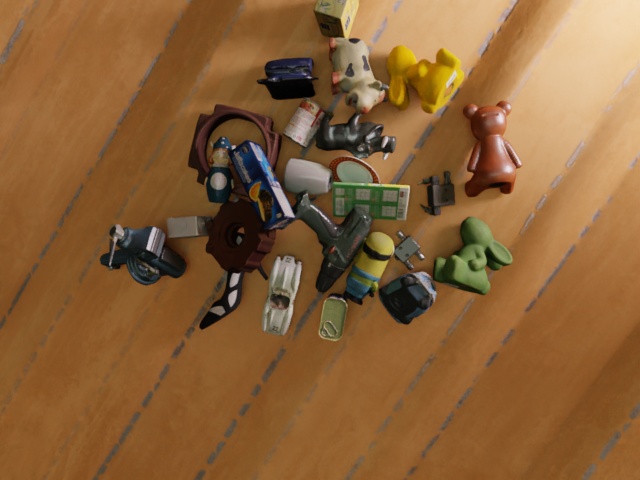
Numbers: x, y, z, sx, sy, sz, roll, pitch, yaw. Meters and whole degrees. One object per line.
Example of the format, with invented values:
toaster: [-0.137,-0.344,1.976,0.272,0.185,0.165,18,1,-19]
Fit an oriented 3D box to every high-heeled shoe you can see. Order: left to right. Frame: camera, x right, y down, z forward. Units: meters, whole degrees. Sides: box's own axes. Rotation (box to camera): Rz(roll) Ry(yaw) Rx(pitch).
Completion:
high-heeled shoe: [-0.240,0.100,1.333,0.249,0.086,0.145,-40,84,4]

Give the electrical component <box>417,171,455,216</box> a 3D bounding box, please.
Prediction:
electrical component: [0.278,-0.109,1.282,0.078,0.045,0.102,-12,96,-22]

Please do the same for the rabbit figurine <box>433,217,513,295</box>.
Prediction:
rabbit figurine: [0.362,0.032,1.250,0.159,0.121,0.170,18,81,0]

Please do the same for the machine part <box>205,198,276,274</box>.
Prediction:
machine part: [-0.190,-0.010,1.261,0.180,0.056,0.179,-5,80,29]

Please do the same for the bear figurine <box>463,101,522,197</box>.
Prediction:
bear figurine: [0.389,-0.211,1.241,0.120,0.132,0.196,-7,75,5]

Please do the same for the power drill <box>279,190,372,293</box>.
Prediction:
power drill: [-0.003,-0.004,1.276,0.207,0.086,0.232,36,105,-11]

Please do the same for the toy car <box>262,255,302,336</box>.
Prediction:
toy car: [-0.095,0.137,1.329,0.074,0.056,0.201,12,96,5]

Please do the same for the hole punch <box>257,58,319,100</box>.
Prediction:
hole punch: [-0.070,-0.392,1.262,0.142,0.115,0.092,0,86,5]

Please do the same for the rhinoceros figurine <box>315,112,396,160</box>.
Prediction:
rhinoceros figurine: [0.083,-0.239,1.254,0.190,0.073,0.112,7,63,9]

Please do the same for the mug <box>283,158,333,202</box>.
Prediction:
mug: [-0.024,-0.136,1.285,0.107,0.081,0.109,10,126,17]

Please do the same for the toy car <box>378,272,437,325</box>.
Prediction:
toy car: [0.219,0.122,1.270,0.103,0.161,0.109,-34,81,-37]

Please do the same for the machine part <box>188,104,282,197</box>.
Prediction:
machine part: [-0.205,-0.214,1.300,0.201,0.087,0.201,16,97,4]

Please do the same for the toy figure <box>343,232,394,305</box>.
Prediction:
toy figure: [0.118,0.068,1.286,0.082,0.089,0.180,28,94,-5]

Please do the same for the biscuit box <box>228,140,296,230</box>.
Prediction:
biscuit box: [-0.131,-0.123,1.205,0.063,0.059,0.202,-31,78,18]

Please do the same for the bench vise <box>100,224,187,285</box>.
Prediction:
bench vise: [-0.455,0.039,1.303,0.241,0.223,0.129,-9,70,31]

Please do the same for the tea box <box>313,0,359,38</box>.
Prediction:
tea box: [0.040,-0.522,1.209,0.068,0.169,0.098,19,97,4]

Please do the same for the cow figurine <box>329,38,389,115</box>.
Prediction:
cow figurine: [0.087,-0.376,1.241,0.127,0.085,0.195,-6,70,3]

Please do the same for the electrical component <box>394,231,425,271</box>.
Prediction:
electrical component: [0.208,0.024,1.308,0.063,0.021,0.094,-42,90,8]

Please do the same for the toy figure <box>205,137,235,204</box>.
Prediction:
toy figure: [-0.228,-0.162,1.237,0.064,0.058,0.154,3,94,-33]

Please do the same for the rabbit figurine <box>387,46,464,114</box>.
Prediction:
rabbit figurine: [0.224,-0.375,1.246,0.173,0.122,0.162,39,107,15]
